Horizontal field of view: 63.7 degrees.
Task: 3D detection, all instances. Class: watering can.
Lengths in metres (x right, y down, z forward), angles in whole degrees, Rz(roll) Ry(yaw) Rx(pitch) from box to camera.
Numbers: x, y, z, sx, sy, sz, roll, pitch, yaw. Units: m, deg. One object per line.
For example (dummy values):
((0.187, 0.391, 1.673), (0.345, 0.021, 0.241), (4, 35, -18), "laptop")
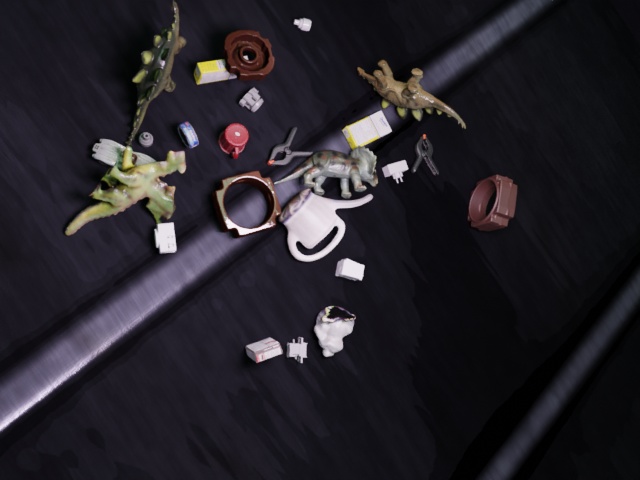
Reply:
((0.005, -0.090, 1.790), (0.223, 0.104, 0.350), (44, 81, -10), "watering can")

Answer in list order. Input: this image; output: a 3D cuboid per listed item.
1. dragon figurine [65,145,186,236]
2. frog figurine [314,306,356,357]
((-0.560, -0.127, 1.576), (0.240, 0.124, 0.408), (35, 98, -27), "dragon figurine")
((0.047, 0.313, 1.764), (0.138, 0.124, 0.156), (-9, 121, -30), "frog figurine")
